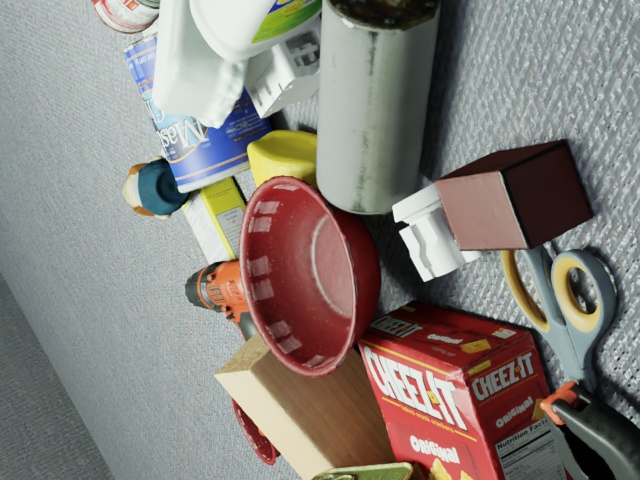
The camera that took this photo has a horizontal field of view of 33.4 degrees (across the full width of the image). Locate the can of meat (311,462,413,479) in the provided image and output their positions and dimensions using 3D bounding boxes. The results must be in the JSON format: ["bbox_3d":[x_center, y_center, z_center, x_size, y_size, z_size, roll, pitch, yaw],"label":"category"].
[{"bbox_3d":[0.040,0.232,0.861,0.102,0.057,0.084,-14,103,36],"label":"can of meat"}]

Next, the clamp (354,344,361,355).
[{"bbox_3d":[-0.001,0.104,1.068,0.210,0.036,0.165,52,154,20],"label":"clamp"}]

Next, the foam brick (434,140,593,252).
[{"bbox_3d":[0.117,-0.025,0.658,0.078,0.053,0.051,-2,111,66],"label":"foam brick"}]

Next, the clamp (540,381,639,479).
[{"bbox_3d":[0.207,0.163,0.667,0.171,0.039,0.120,54,150,1],"label":"clamp"}]

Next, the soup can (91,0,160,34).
[{"bbox_3d":[-0.161,-0.228,0.956,0.102,0.068,0.068,-5,109,65],"label":"soup can"}]

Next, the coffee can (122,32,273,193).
[{"bbox_3d":[-0.107,-0.127,0.978,0.103,0.102,0.140,-1,112,66],"label":"coffee can"}]

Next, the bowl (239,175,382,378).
[{"bbox_3d":[0.000,0.025,0.851,0.162,0.055,0.162,21,116,50],"label":"bowl"}]

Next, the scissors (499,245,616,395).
[{"bbox_3d":[0.177,0.083,0.686,0.202,0.016,0.096,62,154,-3],"label":"scissors"}]

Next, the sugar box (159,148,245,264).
[{"bbox_3d":[-0.116,-0.035,1.167,0.176,0.048,0.093,66,157,8],"label":"sugar box"}]

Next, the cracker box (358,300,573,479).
[{"bbox_3d":[0.117,0.166,0.827,0.164,0.072,0.213,11,123,64],"label":"cracker box"}]

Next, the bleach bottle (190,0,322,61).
[{"bbox_3d":[-0.011,-0.203,0.689,0.068,0.102,0.251,59,158,2],"label":"bleach bottle"}]

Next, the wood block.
[{"bbox_3d":[0.014,0.165,0.953,0.206,0.090,0.091,50,154,-9],"label":"wood block"}]

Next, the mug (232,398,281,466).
[{"bbox_3d":[-0.044,0.193,1.192,0.093,0.081,0.117,63,157,5],"label":"mug"}]

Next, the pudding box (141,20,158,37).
[{"bbox_3d":[-0.135,-0.176,1.072,0.090,0.039,0.113,2,112,66],"label":"pudding box"}]

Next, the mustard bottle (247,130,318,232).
[{"bbox_3d":[-0.007,0.001,0.946,0.096,0.058,0.191,20,133,43],"label":"mustard bottle"}]

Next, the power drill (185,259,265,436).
[{"bbox_3d":[-0.067,0.107,1.082,0.187,0.057,0.185,64,156,-6],"label":"power drill"}]
